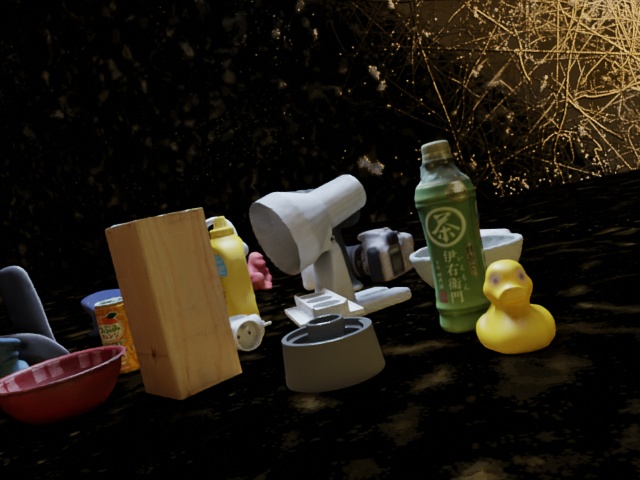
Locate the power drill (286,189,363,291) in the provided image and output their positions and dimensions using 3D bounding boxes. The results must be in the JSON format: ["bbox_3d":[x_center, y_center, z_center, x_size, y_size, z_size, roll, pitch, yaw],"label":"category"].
[{"bbox_3d":[0.010,0.004,1.068,0.075,0.208,0.230,-9,5,33],"label":"power drill"}]

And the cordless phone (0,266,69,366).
[{"bbox_3d":[-0.482,0.136,0.895,0.147,0.185,0.094,-11,5,18],"label":"cordless phone"}]

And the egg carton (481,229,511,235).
[{"bbox_3d":[0.272,0.023,1.002,0.107,0.069,0.150,-14,5,-22],"label":"egg carton"}]

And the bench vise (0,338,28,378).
[{"bbox_3d":[-0.479,0.130,0.732,0.121,0.220,0.207,-12,4,6],"label":"bench vise"}]

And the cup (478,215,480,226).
[{"bbox_3d":[0.285,-0.006,1.178,0.092,0.095,0.117,-16,6,-41],"label":"cup"}]

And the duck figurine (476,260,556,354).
[{"bbox_3d":[0.195,0.062,0.590,0.077,0.086,0.105,-12,4,10],"label":"duck figurine"}]

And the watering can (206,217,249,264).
[{"bbox_3d":[-0.209,0.046,1.242,0.101,0.194,0.173,-12,4,-1],"label":"watering can"}]

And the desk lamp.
[{"bbox_3d":[0.012,0.015,0.870,0.204,0.213,0.117,-15,5,-30],"label":"desk lamp"}]

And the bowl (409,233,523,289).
[{"bbox_3d":[0.223,0.042,0.854,0.167,0.075,0.167,-12,4,1],"label":"bowl"}]

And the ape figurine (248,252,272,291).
[{"bbox_3d":[-0.150,0.075,1.384,0.076,0.092,0.078,-10,5,31],"label":"ape figurine"}]

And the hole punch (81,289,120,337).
[{"bbox_3d":[-0.429,0.150,1.208,0.100,0.091,0.109,-9,5,35],"label":"hole punch"}]

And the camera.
[{"bbox_3d":[0.109,0.029,1.183,0.136,0.101,0.144,-9,5,35],"label":"camera"}]

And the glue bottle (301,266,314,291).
[{"bbox_3d":[-0.033,0.019,1.230,0.037,0.173,0.078,-13,5,-12],"label":"glue bottle"}]
